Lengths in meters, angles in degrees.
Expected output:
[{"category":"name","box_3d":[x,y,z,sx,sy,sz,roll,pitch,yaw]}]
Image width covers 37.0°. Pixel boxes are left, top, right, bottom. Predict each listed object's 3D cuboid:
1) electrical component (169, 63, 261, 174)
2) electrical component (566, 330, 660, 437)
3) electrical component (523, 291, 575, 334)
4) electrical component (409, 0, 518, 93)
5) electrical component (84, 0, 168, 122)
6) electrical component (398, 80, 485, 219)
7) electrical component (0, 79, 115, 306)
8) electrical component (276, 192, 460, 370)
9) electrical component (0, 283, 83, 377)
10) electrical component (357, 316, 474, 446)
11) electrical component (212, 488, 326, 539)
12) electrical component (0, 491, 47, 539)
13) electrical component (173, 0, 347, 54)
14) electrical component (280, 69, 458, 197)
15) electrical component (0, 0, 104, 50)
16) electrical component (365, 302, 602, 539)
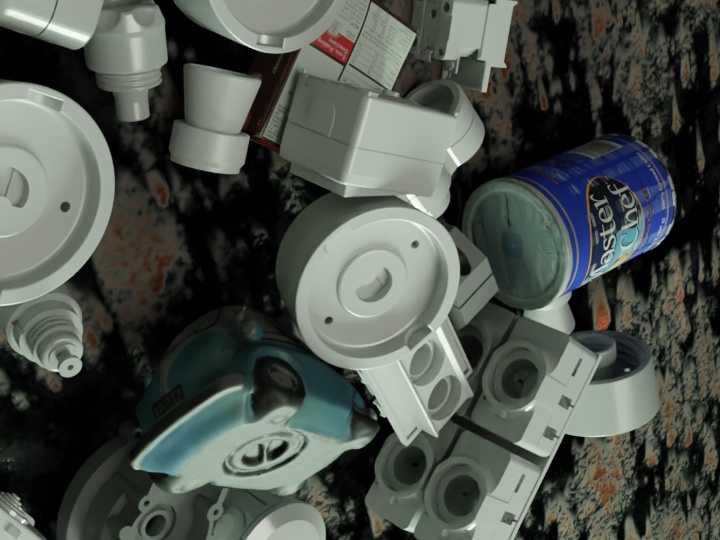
[{"category":"electrical component","box_3d":[-0.084,-0.087,0.616,0.045,0.045,0.055,1,107,-45]},{"category":"electrical component","box_3d":[0.203,0.090,0.932,0.108,0.108,0.060,-26,118,-35]},{"category":"electrical component","box_3d":[0.155,0.025,0.900,0.045,0.045,0.055,-34,128,-30]},{"category":"electrical component","box_3d":[0.068,-0.165,0.735,0.064,0.042,0.081,-6,110,-40]},{"category":"electrical component","box_3d":[-0.123,-0.110,0.568,0.043,0.043,0.062,-23,123,-37]},{"category":"electrical component","box_3d":[0.039,-0.056,0.744,0.138,0.052,0.073,-54,136,-13]},{"category":"electrical component","box_3d":[-0.183,-0.043,0.525,0.108,0.060,0.108,-20,120,-38]},{"category":"electrical component","box_3d":[0.000,0.000,0.664,0.108,0.060,0.108,-11,119,-21]},{"category":"electrical component","box_3d":[-0.166,0.029,0.565,0.040,0.078,0.040,-20,131,-25]},{"category":"electrical component","box_3d":[0.028,0.057,0.774,0.078,0.063,0.121,-46,133,-21]},{"category":"electrical component","box_3d":[-0.067,0.189,0.745,0.080,0.051,0.080,-20,120,-38]},{"category":"electrical component","box_3d":[-0.223,0.158,0.579,0.099,0.048,0.099,-49,134,-18]},{"category":"electrical component","box_3d":[-0.060,-0.177,0.589,0.108,0.060,0.108,-20,120,-39]},{"category":"electrical component","box_3d":[0.009,-0.076,0.643,0.096,0.062,0.061,4,107,-46]},{"category":"electrical component","box_3d":[-0.153,-0.160,0.509,0.059,0.054,0.095,12,99,-47]},{"category":"electrical component","box_3d":[0.091,0.123,0.833,0.060,0.105,0.186,31,84,-47]}]
